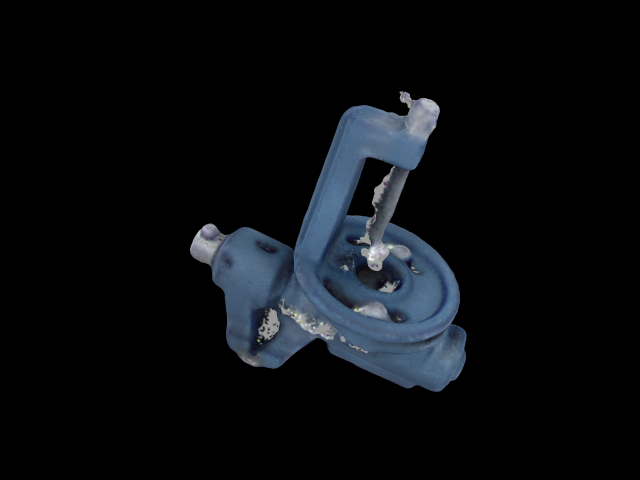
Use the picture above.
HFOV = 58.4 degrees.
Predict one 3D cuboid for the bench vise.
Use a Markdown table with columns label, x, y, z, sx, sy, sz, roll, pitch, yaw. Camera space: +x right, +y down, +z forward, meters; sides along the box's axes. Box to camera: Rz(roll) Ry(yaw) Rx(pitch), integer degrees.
| label | x | y | z | sx | sy | sz | roll | pitch | yaw |
| --- | --- | --- | --- | --- | --- | --- | --- | --- | --- |
| bench vise | 0.003 | 0.008 | 0.390 | 0.207 | 0.220 | 0.121 | 0 | 34 | 1 |
